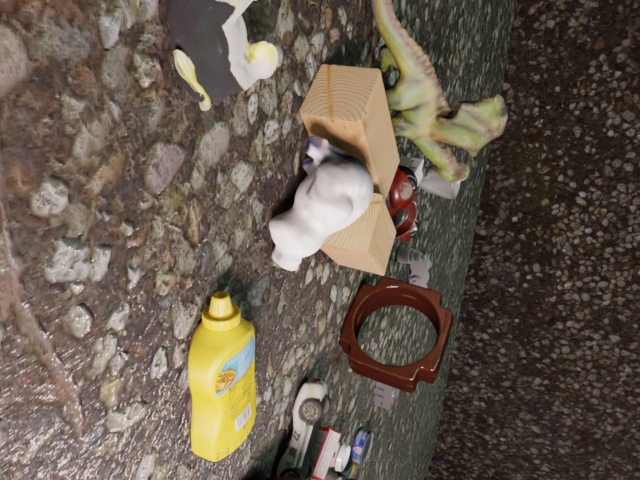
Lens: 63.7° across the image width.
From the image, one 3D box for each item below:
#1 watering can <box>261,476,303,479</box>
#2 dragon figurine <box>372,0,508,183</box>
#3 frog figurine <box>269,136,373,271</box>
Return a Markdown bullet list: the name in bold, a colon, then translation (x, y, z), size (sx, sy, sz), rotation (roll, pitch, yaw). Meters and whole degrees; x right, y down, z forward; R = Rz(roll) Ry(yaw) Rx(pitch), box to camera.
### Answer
- **watering can**: translation (-0.090, 0.451, 0.710), size (0.344, 0.103, 0.228), rotation (26, 62, -45)
- **dragon figurine**: translation (0.202, -0.243, 0.882), size (0.124, 0.244, 0.401), rotation (-57, 153, -28)
- **frog figurine**: translation (0.002, -0.034, 0.667), size (0.136, 0.122, 0.161), rotation (156, -50, -67)
